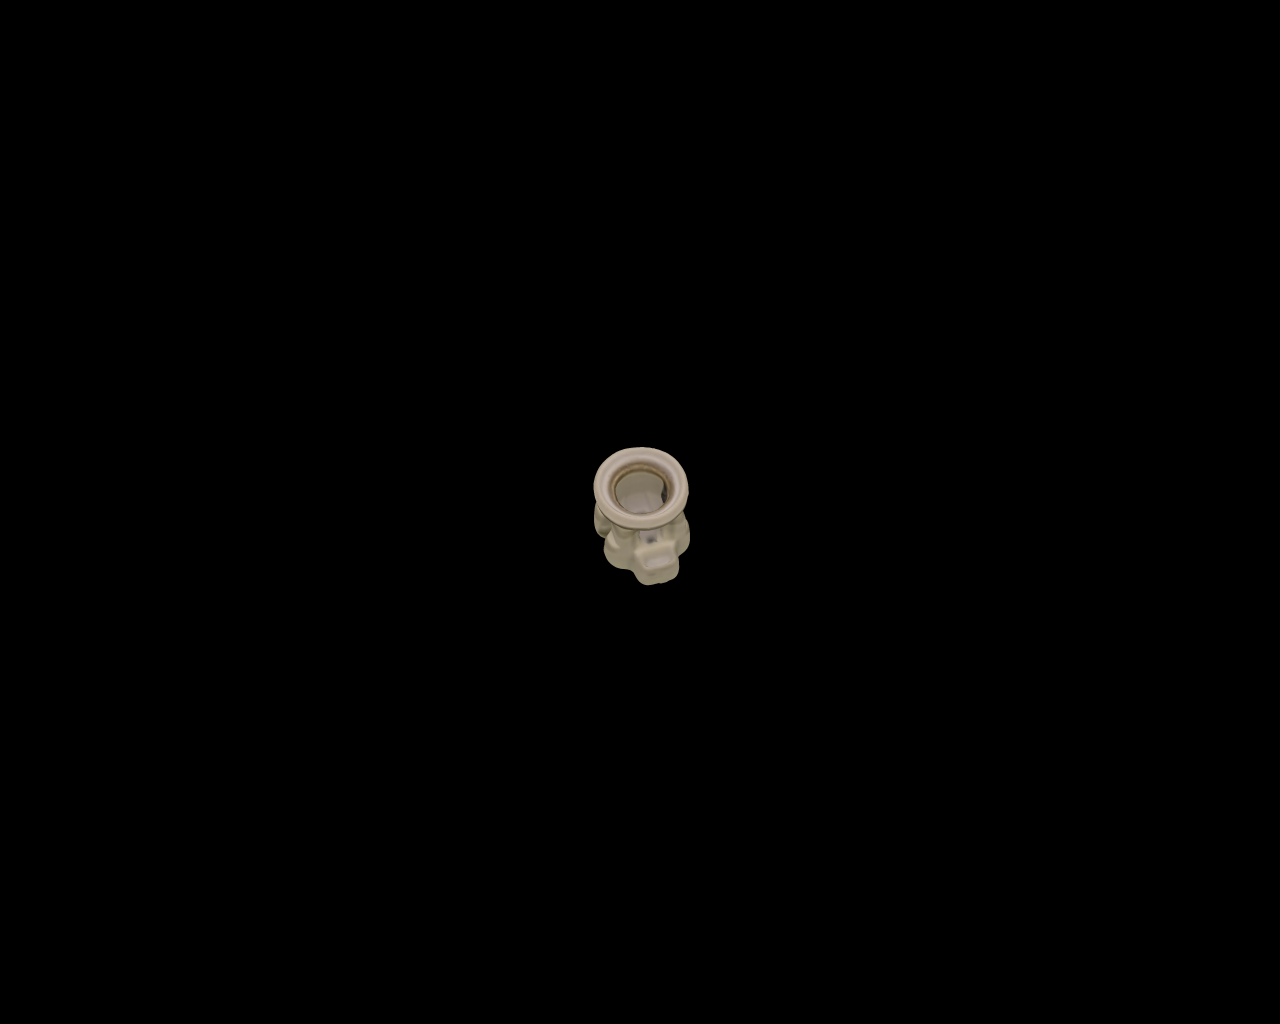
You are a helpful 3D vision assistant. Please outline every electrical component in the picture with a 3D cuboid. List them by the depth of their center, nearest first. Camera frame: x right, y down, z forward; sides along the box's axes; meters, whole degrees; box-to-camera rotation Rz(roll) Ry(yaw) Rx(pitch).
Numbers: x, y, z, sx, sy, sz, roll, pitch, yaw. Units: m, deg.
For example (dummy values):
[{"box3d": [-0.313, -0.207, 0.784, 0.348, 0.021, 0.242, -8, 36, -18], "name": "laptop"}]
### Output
[{"box3d": [0.001, -0.003, 0.650, 0.058, 0.078, 0.056, -15, -32, -9], "name": "electrical component"}]
